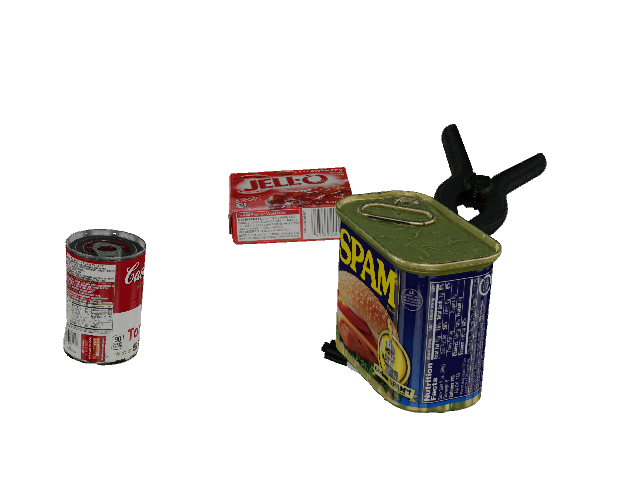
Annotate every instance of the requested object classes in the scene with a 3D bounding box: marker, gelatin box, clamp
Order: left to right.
[{"bbox_3d":[-0.022,-0.027,0.772,0.089,0.030,0.073,-3,25,-3],"label":"gelatin box"},{"bbox_3d":[0.056,0.121,0.970,0.121,0.020,0.020,24,7,16],"label":"marker"},{"bbox_3d":[0.162,-0.061,1.158,0.120,0.039,0.171,23,49,20],"label":"clamp"}]

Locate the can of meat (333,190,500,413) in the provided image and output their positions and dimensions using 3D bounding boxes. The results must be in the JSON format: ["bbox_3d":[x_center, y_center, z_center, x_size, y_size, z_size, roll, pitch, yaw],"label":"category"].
[{"bbox_3d":[0.046,0.030,0.552,0.057,0.084,0.102,-7,23,-21],"label":"can of meat"}]

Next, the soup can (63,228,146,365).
[{"bbox_3d":[-0.189,0.049,0.929,0.068,0.102,0.068,6,20,-2],"label":"soup can"}]
